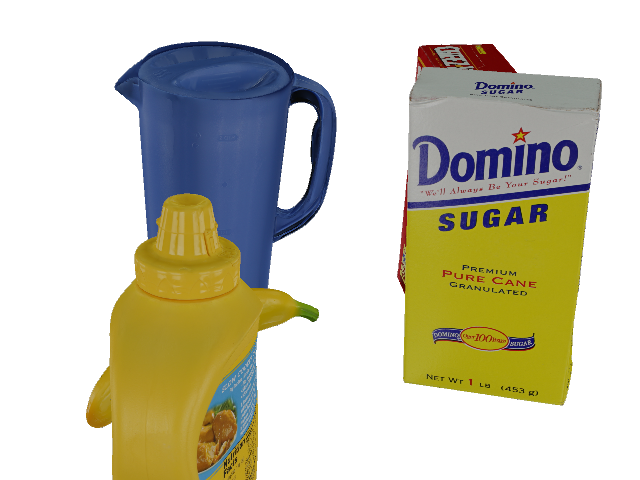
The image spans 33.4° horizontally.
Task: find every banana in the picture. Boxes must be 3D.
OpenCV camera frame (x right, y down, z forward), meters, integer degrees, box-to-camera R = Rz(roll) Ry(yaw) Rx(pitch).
[{"bbox_3d":[-0.098,0.082,0.801,0.198,0.069,0.037,-25,36,2],"label":"banana"}]

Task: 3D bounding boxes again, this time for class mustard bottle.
[{"bbox_3d":[-0.054,0.073,0.440,0.058,0.192,0.096,8,23,12],"label":"mustard bottle"}]

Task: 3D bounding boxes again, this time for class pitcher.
[{"bbox_3d":[-0.085,-0.044,0.948,0.149,0.243,0.144,27,37,33],"label":"pitcher"}]

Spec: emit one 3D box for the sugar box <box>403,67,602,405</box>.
[{"bbox_3d":[0.092,0.000,0.563,0.093,0.176,0.048,6,33,14],"label":"sugar box"}]

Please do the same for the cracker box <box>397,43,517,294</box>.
[{"bbox_3d":[0.112,-0.024,0.823,0.072,0.214,0.164,-3,29,-8],"label":"cracker box"}]
